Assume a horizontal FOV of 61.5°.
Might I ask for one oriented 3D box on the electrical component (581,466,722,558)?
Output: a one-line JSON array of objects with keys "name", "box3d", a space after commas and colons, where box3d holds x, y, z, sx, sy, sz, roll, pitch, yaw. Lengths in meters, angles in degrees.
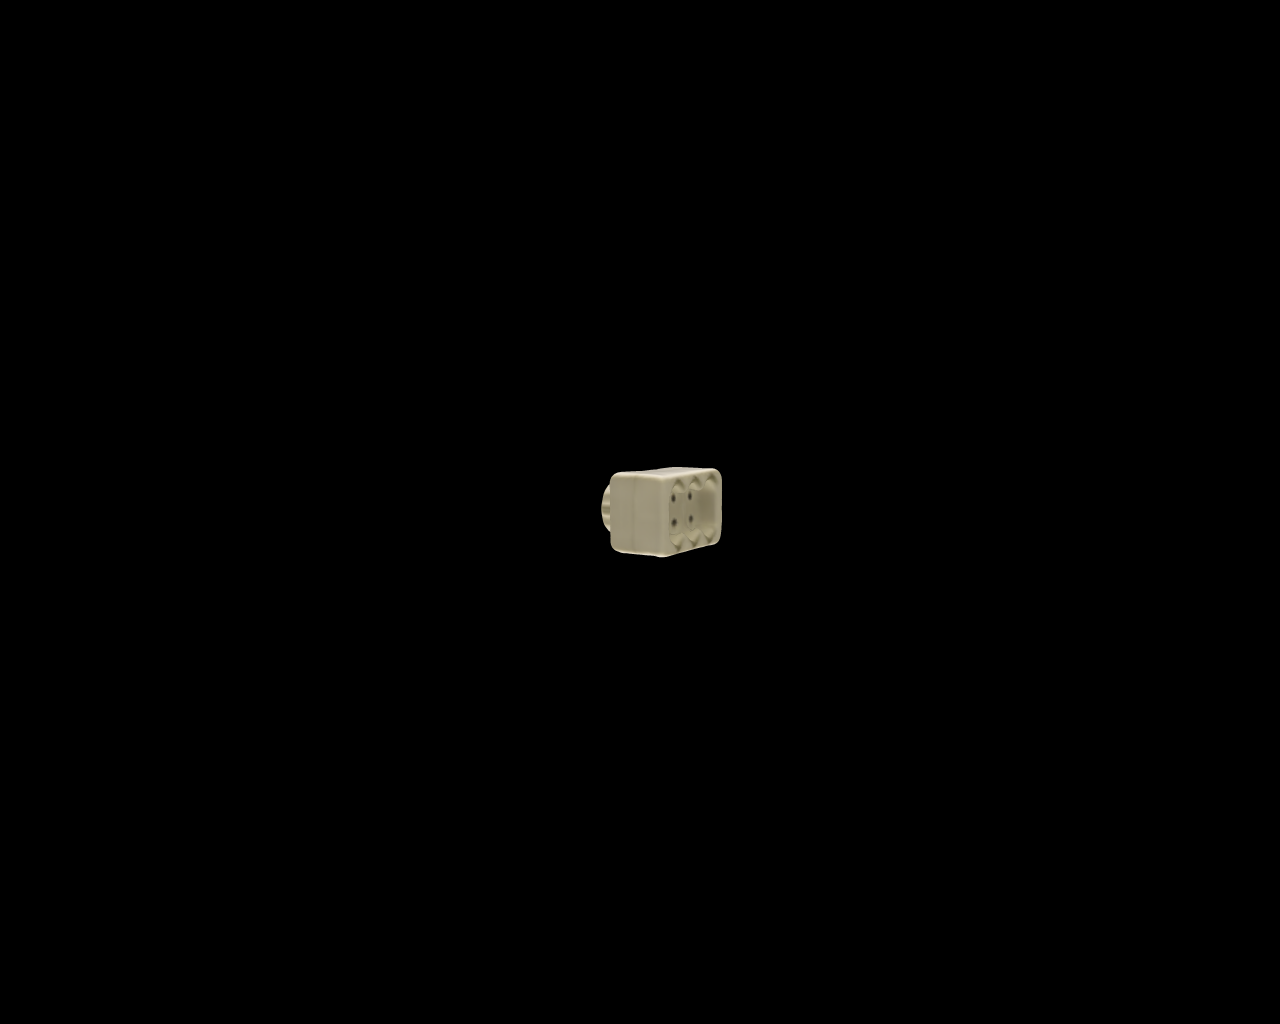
[{"name": "electrical component", "box3d": [0.001, -0.003, 0.650, 0.077, 0.047, 0.066, 5, 9, 35]}]
